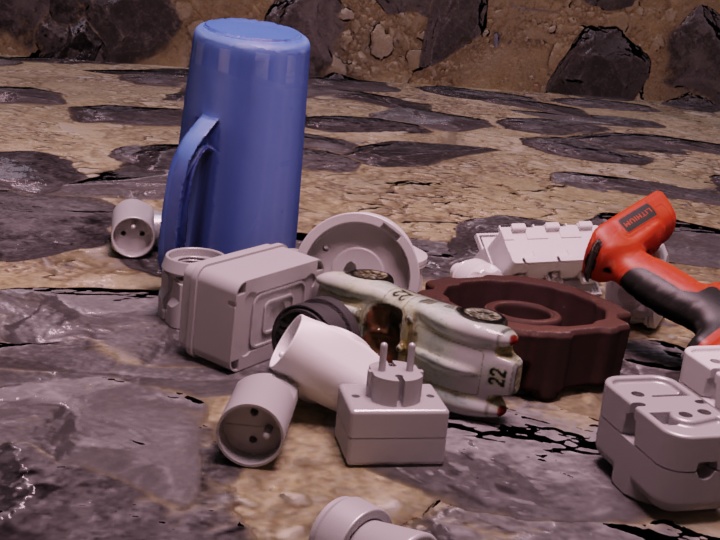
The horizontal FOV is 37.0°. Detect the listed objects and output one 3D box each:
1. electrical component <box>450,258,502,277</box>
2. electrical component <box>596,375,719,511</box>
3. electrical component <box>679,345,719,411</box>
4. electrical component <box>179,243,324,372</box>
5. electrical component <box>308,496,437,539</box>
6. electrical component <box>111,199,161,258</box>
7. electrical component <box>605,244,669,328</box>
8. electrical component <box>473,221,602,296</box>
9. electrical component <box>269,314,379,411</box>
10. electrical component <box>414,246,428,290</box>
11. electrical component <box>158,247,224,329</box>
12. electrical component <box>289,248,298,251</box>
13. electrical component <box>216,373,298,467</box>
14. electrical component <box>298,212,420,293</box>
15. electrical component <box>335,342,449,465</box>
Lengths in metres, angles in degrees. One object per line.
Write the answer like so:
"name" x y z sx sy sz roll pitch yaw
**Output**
"electrical component" 0.110 0.009 1.045 0.043 0.043 0.062 -3 17 -25
"electrical component" 0.195 0.113 0.692 0.054 0.059 0.095 0 17 -17
"electrical component" 0.270 0.098 0.766 0.054 0.059 0.095 0 17 -16
"electrical component" -0.087 0.027 0.867 0.057 0.078 0.113 19 21 31
"electrical component" 0.007 0.145 0.552 0.055 0.045 0.045 19 21 40
"electrical component" -0.219 -0.043 1.121 0.079 0.044 0.077 1 17 -13
"electrical component" 0.262 0.013 1.016 0.051 0.080 0.080 6 16 21
"electrical component" 0.186 -0.012 1.081 0.121 0.063 0.078 -3 59 -25
"electrical component" -0.026 0.073 0.767 0.077 0.044 0.079 32 -26 -12
"electrical component" 0.023 0.003 1.027 0.080 0.051 0.080 5 16 -1
"electrical component" -0.143 0.014 0.928 0.058 0.057 0.078 -4 19 -29
"electrical component" -0.081 0.012 0.955 0.066 0.055 0.048 -11 23 -44
"electrical component" -0.066 0.093 0.711 0.043 0.043 0.081 6 16 3
"electrical component" 0.000 0.000 0.940 0.108 0.108 0.060 7 10 5
"electrical component" 0.022 0.084 0.709 0.066 0.076 0.047 1 16 -12
